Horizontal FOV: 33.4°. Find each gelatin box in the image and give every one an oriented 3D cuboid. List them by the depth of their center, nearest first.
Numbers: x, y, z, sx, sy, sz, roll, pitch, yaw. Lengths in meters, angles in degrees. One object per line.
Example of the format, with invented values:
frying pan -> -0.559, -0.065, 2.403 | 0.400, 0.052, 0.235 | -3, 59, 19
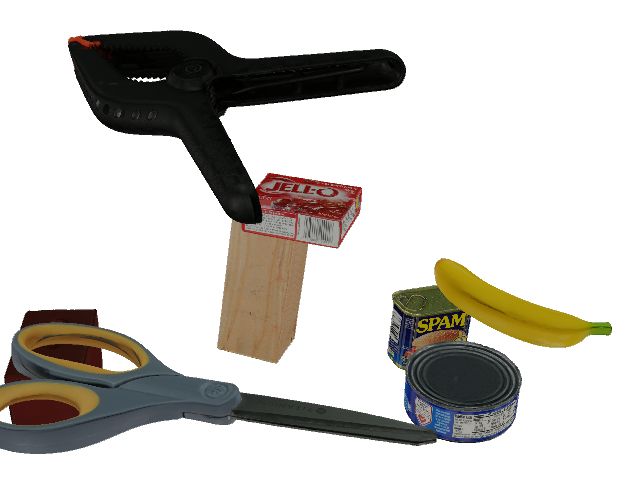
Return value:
gelatin box -> -0.016, -0.028, 0.917 | 0.089, 0.030, 0.073 | 10, 27, 13

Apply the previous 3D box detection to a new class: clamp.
clamp -> -0.064, -0.093, 0.649 | 0.210, 0.036, 0.164 | 26, 49, 32

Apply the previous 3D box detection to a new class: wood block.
wood block -> -0.075, 0.047, 1.446 | 0.090, 0.206, 0.090 | 13, 21, 10

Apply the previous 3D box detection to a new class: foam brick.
foam brick -> -0.183, 0.091, 0.740 | 0.053, 0.051, 0.078 | -1, 31, -4

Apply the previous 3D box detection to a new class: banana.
banana -> 0.171, 0.061, 1.007 | 0.198, 0.037, 0.069 | 25, 17, 39

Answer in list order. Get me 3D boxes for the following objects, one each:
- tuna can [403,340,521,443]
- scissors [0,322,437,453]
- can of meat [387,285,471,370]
tuna can -> 0.105, 0.112, 0.796 | 0.086, 0.034, 0.086 | 1, 29, -1
scissors -> -0.061, 0.077, 0.455 | 0.202, 0.016, 0.096 | 15, 30, 24
can of meat -> 0.134, 0.107, 1.307 | 0.102, 0.084, 0.057 | -7, 30, -23
